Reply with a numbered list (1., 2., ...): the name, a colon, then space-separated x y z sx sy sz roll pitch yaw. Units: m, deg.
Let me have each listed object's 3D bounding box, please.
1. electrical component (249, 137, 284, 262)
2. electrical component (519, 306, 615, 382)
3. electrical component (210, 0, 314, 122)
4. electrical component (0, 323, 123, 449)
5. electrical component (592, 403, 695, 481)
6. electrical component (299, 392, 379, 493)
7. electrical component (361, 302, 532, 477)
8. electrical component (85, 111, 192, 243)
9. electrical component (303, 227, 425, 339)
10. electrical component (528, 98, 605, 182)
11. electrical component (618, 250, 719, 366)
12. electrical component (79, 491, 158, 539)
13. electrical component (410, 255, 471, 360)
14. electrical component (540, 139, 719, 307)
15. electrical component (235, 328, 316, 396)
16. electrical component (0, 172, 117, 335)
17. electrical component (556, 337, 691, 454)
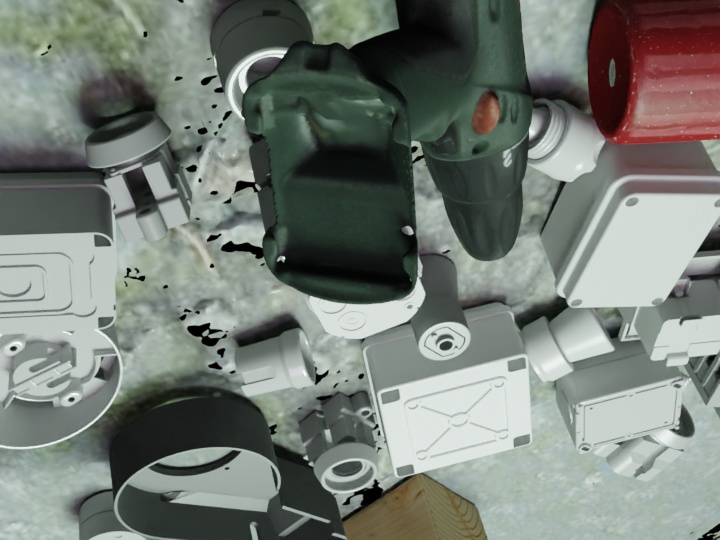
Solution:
1. electrical component: -0.019 -0.044 0.597 0.059 0.095 0.053 -30 133 14
2. electrical component: 0.147 0.050 0.768 0.055 0.045 0.045 -29 133 13
3. electrical component: -0.048 -0.107 0.562 0.055 0.047 0.055 -8 134 -8
4. electrical component: -0.198 0.058 0.666 0.099 0.064 0.099 -8 134 -8
5. electrical component: 0.228 0.128 0.858 0.078 0.058 0.057 19 128 -30
6. electrical component: -0.013 0.130 0.793 0.066 0.055 0.048 -40 131 22
7. electrical component: 0.064 0.087 0.773 0.109 0.056 0.108 -14 135 -2
8. electrical component: -0.120 -0.053 0.587 0.048 0.066 0.055 -18 115 2
9. electrical component: 0.000 0.000 0.676 0.080 0.051 0.080 -8 134 -8
10. electrical component: 0.110 -0.081 0.635 0.062 0.043 0.043 22 124 -30
11. electrical component: 0.255 0.025 0.762 0.121 0.063 0.078 -5 134 -11
12. electrical component: -0.155 0.229 0.835 0.052 0.073 0.138 -40 130 22
13. electrical component: 0.049 0.027 0.705 0.044 0.065 0.044 -6 132 -7
14. electrical component: 0.171 -0.031 0.680 0.078 0.057 0.113 0 140 -15
15. electrical component: -0.058 0.064 0.730 0.046 0.040 0.040 -15 135 7
16. electrical component: -0.195 -0.010 0.607 0.113 0.057 0.078 -2 133 -13
17. electrical component: 0.198 0.086 0.806 0.096 0.061 0.061 -14 135 -2
